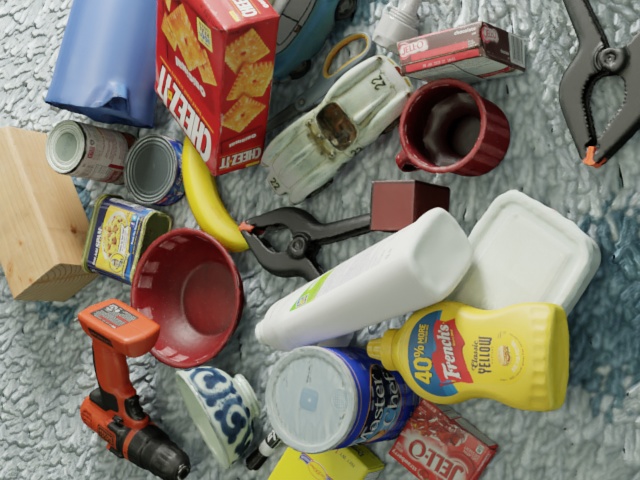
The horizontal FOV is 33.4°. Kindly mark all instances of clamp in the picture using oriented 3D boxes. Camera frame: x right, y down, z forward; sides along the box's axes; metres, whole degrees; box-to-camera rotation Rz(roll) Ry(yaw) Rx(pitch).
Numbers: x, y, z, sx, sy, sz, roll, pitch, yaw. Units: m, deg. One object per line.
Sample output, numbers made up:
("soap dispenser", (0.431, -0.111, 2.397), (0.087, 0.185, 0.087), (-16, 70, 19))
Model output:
("clamp", (0.286, -0.172, 0.999), (0.165, 0.036, 0.210), (6, 91, 32))
("clamp", (-0.008, 0.001, 1.163), (0.172, 0.039, 0.120), (28, 85, 25))

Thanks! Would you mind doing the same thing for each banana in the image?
("banana", (-0.125, -0.061, 1.254), (0.069, 0.037, 0.198), (-25, 74, -1))

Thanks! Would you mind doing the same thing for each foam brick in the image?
("foam brick", (0.091, -0.032, 1.087), (0.053, 0.078, 0.051), (0, 87, 34))

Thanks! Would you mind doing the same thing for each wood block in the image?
("wood block", (-0.365, -0.033, 1.368), (0.090, 0.090, 0.206), (-36, 68, 25))

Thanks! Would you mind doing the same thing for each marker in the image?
("marker", (-0.043, 0.214, 1.185), (0.121, 0.020, 0.020), (-50, 63, 20))

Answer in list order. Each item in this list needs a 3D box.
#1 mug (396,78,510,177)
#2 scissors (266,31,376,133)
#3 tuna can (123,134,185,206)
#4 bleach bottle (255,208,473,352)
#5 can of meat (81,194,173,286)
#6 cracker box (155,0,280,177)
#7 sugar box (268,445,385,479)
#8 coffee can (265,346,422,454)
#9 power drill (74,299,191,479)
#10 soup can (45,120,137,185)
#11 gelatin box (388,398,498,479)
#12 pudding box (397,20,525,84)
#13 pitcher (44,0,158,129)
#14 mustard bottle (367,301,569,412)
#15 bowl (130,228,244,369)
("mug", (0.129, -0.101, 1.066), (0.117, 0.081, 0.093), (-35, 69, 25))
("scissors", (-0.003, -0.145, 1.192), (0.202, 0.016, 0.096), (-45, 65, 21))
("tuna can", (-0.197, -0.084, 1.298), (0.086, 0.033, 0.086), (-4, 83, 34))
("bleach bottle", (0.029, 0.054, 1.062), (0.251, 0.102, 0.068), (-27, 104, 42))
("can of meat", (-0.235, 0.002, 1.303), (0.084, 0.057, 0.102), (17, 96, 30))
("cracker box", (-0.119, -0.201, 1.164), (0.164, 0.072, 0.214), (55, 151, 31))
("sugar box", (-0.015, 0.282, 1.147), (0.093, 0.048, 0.176), (38, 105, 29))
("coffee can", (0.026, 0.158, 1.075), (0.103, 0.140, 0.103), (-3, 84, 32))
("power drill", (-0.219, 0.175, 1.237), (0.185, 0.057, 0.188), (23, 123, 37))
("soup can", (-0.278, -0.107, 1.312), (0.069, 0.102, 0.068), (-3, 84, 32))
("gelatin box", (0.124, 0.212, 1.073), (0.089, 0.030, 0.073), (37, 106, 29))
("pudding box", (0.141, -0.180, 1.047), (0.090, 0.113, 0.039), (-7, 85, 32))
("pitcher", (-0.248, -0.263, 1.302), (0.149, 0.144, 0.243), (12, 89, 20))
("mustard bottle", (0.130, 0.104, 0.989), (0.192, 0.058, 0.096), (-1, 86, 33))
("bowl", (-0.143, 0.068, 1.240), (0.162, 0.055, 0.162), (-3, 84, 32))
